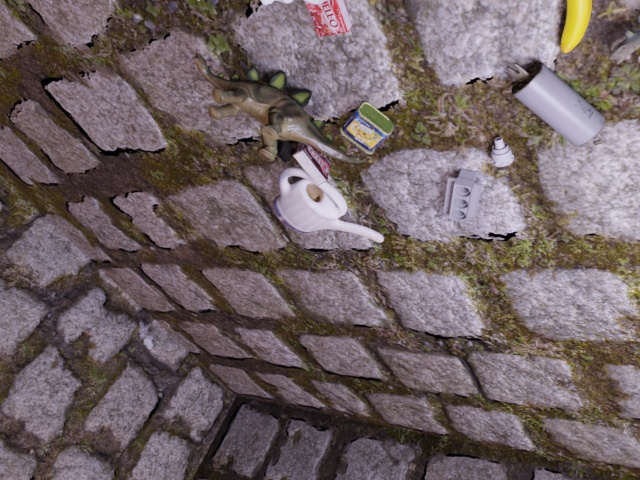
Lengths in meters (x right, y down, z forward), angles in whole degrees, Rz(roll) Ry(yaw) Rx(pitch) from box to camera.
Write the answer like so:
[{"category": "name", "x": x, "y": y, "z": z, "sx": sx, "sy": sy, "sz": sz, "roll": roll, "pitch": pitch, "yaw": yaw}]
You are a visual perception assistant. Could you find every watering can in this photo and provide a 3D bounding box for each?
[{"category": "watering can", "x": 0.005, "y": -0.075, "z": 1.493, "sx": 0.345, "sy": 0.106, "sz": 0.221, "roll": 40, "pitch": -36, "yaw": -16}]

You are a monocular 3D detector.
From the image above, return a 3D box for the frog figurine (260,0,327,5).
[{"category": "frog figurine", "x": -0.036, "y": -0.481, "z": 0.958, "sx": 0.159, "sy": 0.139, "sz": 0.121, "roll": -43, "pitch": -26, "yaw": 7}]
